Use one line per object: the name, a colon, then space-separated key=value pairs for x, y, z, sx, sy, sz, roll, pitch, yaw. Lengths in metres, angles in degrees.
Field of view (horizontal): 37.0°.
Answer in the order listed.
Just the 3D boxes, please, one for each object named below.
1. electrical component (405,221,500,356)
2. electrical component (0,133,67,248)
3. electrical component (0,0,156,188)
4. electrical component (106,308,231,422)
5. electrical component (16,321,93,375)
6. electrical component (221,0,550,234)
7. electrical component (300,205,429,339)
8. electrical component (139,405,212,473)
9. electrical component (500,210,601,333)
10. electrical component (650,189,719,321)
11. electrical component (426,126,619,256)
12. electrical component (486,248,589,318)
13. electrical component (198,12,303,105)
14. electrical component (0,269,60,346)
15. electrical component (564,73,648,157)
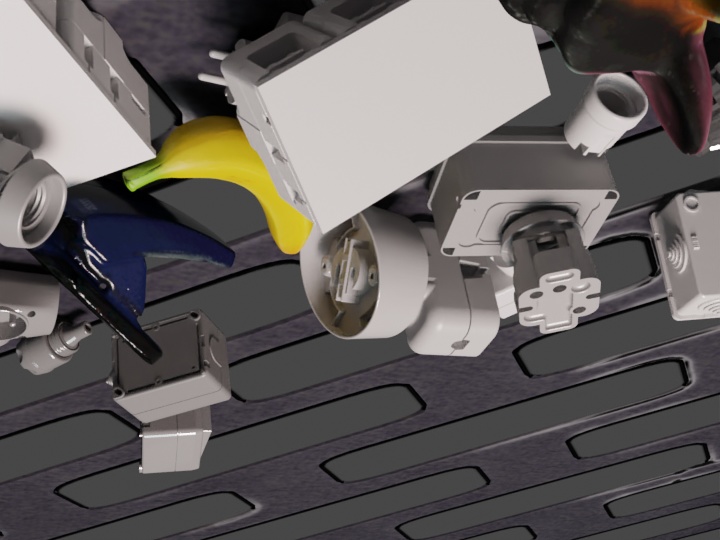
electrical component: x=0.059 y=0.013 z=0.793 sx=0.059 sy=0.095 sz=0.053 roll=4 pitch=145 yaw=-21
electrical component: x=-0.186 y=-0.041 z=0.554 sx=0.055 sy=0.066 sz=0.048 roll=23 pitch=148 yaw=11
electrical component: x=-0.198 y=-0.117 z=0.555 sx=0.105 sy=0.060 sz=0.186 roll=-17 pitch=147 yaw=11
electrical component: x=-0.157 y=0.082 z=0.871 sx=0.096 sy=0.061 sz=0.061 roll=-17 pitch=147 yaw=10
electrical component: x=-0.235 y=0.056 z=0.837 sx=0.061 sy=0.035 sz=0.035 roll=-25 pitch=144 yaw=20
electrical component: x=0.014 y=-0.102 z=0.569 sx=0.150 sy=0.062 sz=0.089 roll=-32 pitch=124 yaw=-13
electrical component: x=0.000 y=0.000 z=0.760 sx=0.064 sy=0.099 sz=0.099 roll=8 pitch=144 yaw=-36
electrical component: x=-0.166 y=0.138 z=0.957 sx=0.061 sy=0.061 sz=0.096 roll=-2 pitch=147 yaw=-13
electrical component: x=0.126 y=-0.002 z=0.714 sx=0.058 sy=0.057 sz=0.078 roll=-11 pitch=147 yaw=3
electrical component: x=0.277 y=-0.014 z=0.810 sx=0.100 sy=0.099 sz=0.048 roll=-4 pitch=160 yaw=-9
electrical component: x=0.109 y=-0.055 z=0.738 sx=0.113 sy=0.057 sz=0.078 roll=-1 pitch=146 yaw=-14
electrical component: x=0.123 y=-0.011 z=0.818 sx=0.083 sy=0.047 sz=0.076 roll=-26 pitch=143 yaw=23
electrical component: x=-0.053 y=-0.110 z=0.617 sx=0.077 sy=0.047 sz=0.065 roll=8 pitch=143 yaw=-26
electrical component: x=-0.266 y=0.031 z=0.780 sx=0.077 sy=0.044 sz=0.079 roll=8 pitch=143 yaw=-26
electrical component: x=0.158 y=-0.100 z=0.698 sx=0.040 sy=0.040 sz=0.046 roll=2 pitch=152 yaw=-18
